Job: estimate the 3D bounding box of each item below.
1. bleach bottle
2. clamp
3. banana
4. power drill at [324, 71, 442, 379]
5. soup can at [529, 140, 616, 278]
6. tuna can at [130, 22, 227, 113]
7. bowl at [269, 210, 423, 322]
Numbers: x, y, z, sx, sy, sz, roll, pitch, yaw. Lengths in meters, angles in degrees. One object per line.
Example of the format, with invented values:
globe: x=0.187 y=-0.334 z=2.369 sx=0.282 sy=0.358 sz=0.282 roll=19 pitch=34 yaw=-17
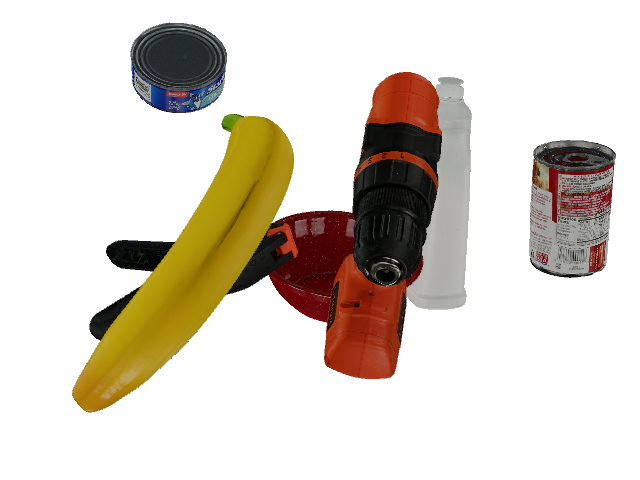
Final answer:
bleach bottle: x=0.135 y=-0.055 z=1.198 sx=0.068 sy=0.251 sz=0.102 roll=-1 pitch=24 yaw=-12
clamp: x=-0.105 y=0.027 z=0.849 sx=0.172 sy=0.039 sz=0.120 roll=-12 pitch=39 yaw=16
banana: x=-0.057 y=0.001 z=0.537 sx=0.037 sy=0.197 sz=0.070 roll=40 pitch=-37 yaw=-19
power drill: x=0.042 y=0.007 z=0.716 sx=0.057 sy=0.188 sz=0.184 roll=12 pitch=44 yaw=1
soup can: x=0.216 y=-0.027 z=0.917 sx=0.068 sy=0.102 sz=0.068 roll=-2 pitch=24 yaw=1
tuna can: x=-0.128 y=-0.156 z=0.964 sx=0.086 sy=0.086 sz=0.034 roll=0 pitch=-37 yaw=-9
bowl: x=0.017 y=0.033 z=1.033 sx=0.162 sy=0.055 sz=0.162 roll=4 pitch=31 yaw=-2
